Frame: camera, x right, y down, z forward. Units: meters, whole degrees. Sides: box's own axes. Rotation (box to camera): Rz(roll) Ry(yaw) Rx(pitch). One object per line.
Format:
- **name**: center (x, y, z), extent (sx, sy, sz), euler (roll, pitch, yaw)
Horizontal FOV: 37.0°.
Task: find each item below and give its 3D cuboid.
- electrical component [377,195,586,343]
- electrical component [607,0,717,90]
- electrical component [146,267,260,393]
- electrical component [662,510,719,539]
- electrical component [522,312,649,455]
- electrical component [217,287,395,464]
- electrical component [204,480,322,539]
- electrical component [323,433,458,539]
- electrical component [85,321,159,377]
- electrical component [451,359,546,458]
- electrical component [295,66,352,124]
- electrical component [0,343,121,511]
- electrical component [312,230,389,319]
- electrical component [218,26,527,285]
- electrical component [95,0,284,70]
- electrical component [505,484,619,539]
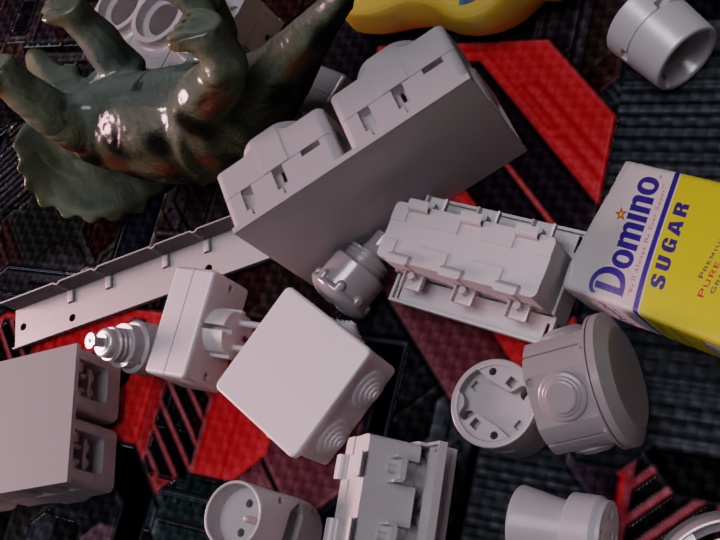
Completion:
- **electrical component**: center (0.078, -0.006, 0.705), extent (0.121, 0.063, 0.078), euler (16, 79, 33)
- **electrical component**: center (0.198, -0.151, 0.703), extent (0.055, 0.055, 0.047), euler (-43, 59, 8)
- **electrical component**: center (-0.105, 0.046, 0.797), extent (0.076, 0.047, 0.083), euler (5, 73, 31)
- **electrical component**: center (0.201, 0.177, 0.573), extent (0.099, 0.064, 0.099), euler (-4, 75, 16)
- **electrical component**: center (0.134, 0.069, 0.633), extent (0.051, 0.080, 0.080), euler (-19, 62, 28)
- **electrical component**: center (-0.036, 0.075, 0.745), extent (0.100, 0.048, 0.099), euler (36, 90, 35)
- **electrical component**: center (-0.067, 0.183, 0.700), extent (0.043, 0.077, 0.079), euler (7, 74, 32)
- **electrical component**: center (0.015, 0.166, 0.662), extent (0.079, 0.063, 0.121), euler (148, 135, -65)
- **electrical component**: center (-0.173, 0.058, 0.816), extent (0.040, 0.078, 0.040), euler (-11, 73, 39)
- **electrical component**: center (0.091, 0.088, 0.668), extent (0.055, 0.047, 0.055), euler (-11, 65, 25)
- **electrical component**: center (-0.042, -0.116, 0.829), extent (0.066, 0.047, 0.076), euler (28, 85, 35)
- **electrical component**: center (-0.280, 0.133, 0.852), extent (0.186, 0.060, 0.105), euler (-14, 64, 24)
- **electrical component**: center (0.000, 0.000, 0.759), extent (0.048, 0.048, 0.062), euler (36, 83, 35)
- **electrical component**: center (0.007, -0.077, 0.749), extent (0.186, 0.105, 0.060), euler (-32, 58, 15)
- **electrical component**: center (-0.154, -0.202, 0.919), extent (0.150, 0.062, 0.089), euler (21, 82, 34)
- **electrical component**: center (0.118, 0.151, 0.628), extent (0.055, 0.045, 0.045), euler (2, 71, 30)
